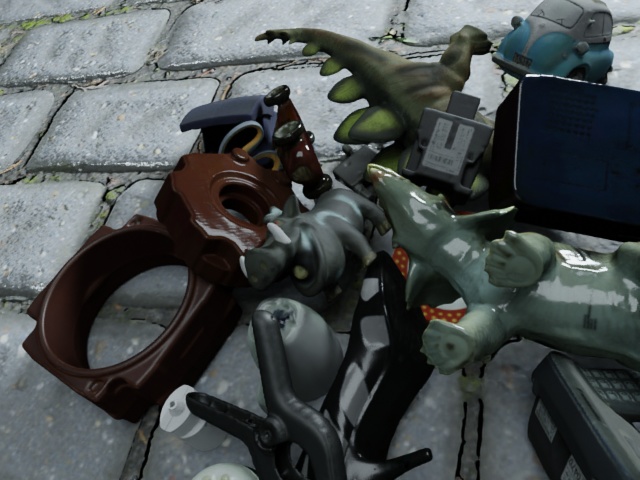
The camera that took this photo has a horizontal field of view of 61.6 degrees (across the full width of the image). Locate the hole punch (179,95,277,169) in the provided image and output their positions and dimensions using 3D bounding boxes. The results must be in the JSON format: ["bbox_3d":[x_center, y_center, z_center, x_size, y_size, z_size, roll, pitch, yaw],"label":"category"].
[{"bbox_3d":[-0.122,-0.162,0.746,0.142,0.092,0.116,-8,51,16],"label":"hole punch"}]

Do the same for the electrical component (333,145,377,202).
[{"bbox_3d":[0.049,-0.087,0.680,0.063,0.021,0.094,-38,56,-10],"label":"electrical component"}]

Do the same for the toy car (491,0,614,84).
[{"bbox_3d":[0.294,-0.236,0.637,0.161,0.102,0.109,-16,45,-31],"label":"toy car"}]

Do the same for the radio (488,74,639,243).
[{"bbox_3d":[0.284,-0.068,0.508,0.230,0.073,0.131,11,80,3],"label":"radio"}]

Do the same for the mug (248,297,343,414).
[{"bbox_3d":[-0.034,0.109,0.515,0.081,0.107,0.109,15,60,27],"label":"mug"}]

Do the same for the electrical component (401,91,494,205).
[{"bbox_3d":[0.135,-0.101,0.543,0.075,0.047,0.119,23,83,11],"label":"electrical component"}]

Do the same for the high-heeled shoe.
[{"bbox_3d":[0.031,0.132,0.511,0.145,0.086,0.249,-30,39,27],"label":"high-heeled shoe"}]

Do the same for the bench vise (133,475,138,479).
[{"bbox_3d":[-0.273,0.282,0.449,0.241,0.223,0.129,1,55,-19],"label":"bench vise"}]

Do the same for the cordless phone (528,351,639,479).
[{"bbox_3d":[0.266,0.151,0.401,0.184,0.088,0.147,-2,26,-1],"label":"cordless phone"}]

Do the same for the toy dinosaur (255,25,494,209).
[{"bbox_3d":[0.121,-0.153,0.630,0.198,0.105,0.472,-42,66,-11],"label":"toy dinosaur"}]

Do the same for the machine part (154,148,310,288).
[{"bbox_3d":[-0.090,-0.028,0.598,0.179,0.056,0.179,22,39,-19],"label":"machine part"}]

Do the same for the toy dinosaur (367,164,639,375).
[{"bbox_3d":[0.214,0.043,0.412,0.405,0.192,0.131,14,105,21],"label":"toy dinosaur"}]

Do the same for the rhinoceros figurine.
[{"bbox_3d":[-0.001,-0.002,0.538,0.112,0.073,0.190,47,37,3],"label":"rhinoceros figurine"}]

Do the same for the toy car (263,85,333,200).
[{"bbox_3d":[-0.034,-0.124,0.664,0.053,0.089,0.202,-29,34,7],"label":"toy car"}]

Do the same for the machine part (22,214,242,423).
[{"bbox_3d":[-0.209,0.079,0.603,0.202,0.087,0.201,21,65,30],"label":"machine part"}]
